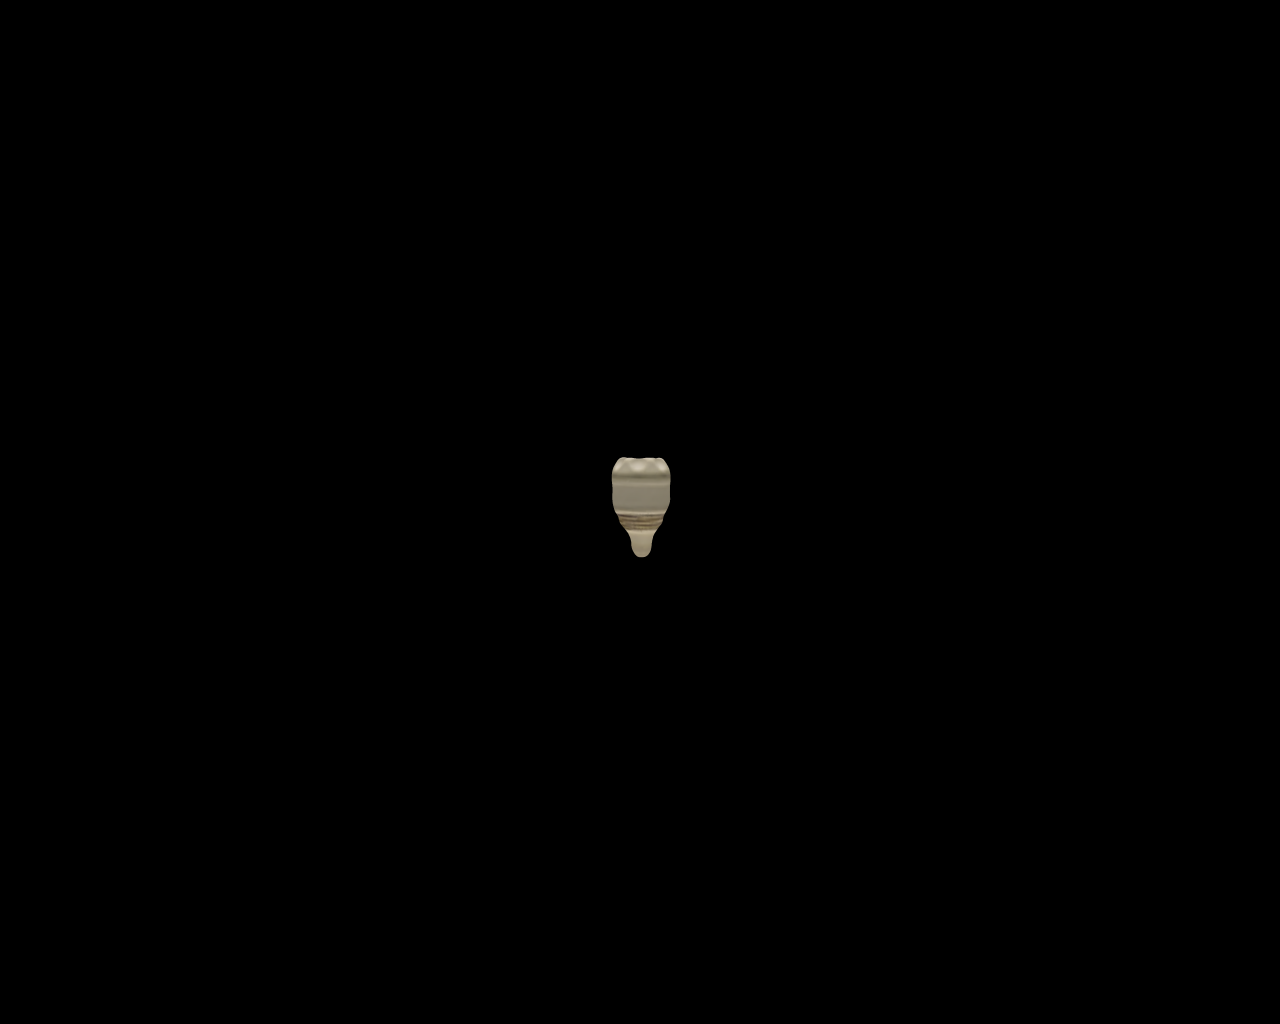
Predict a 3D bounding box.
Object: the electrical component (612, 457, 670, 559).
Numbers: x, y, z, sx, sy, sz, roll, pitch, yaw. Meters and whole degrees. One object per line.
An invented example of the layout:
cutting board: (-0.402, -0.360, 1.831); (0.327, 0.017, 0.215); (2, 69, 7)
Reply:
electrical component: (0.001, -0.003, 0.650); (0.035, 0.061, 0.035); (0, 4, 0)
